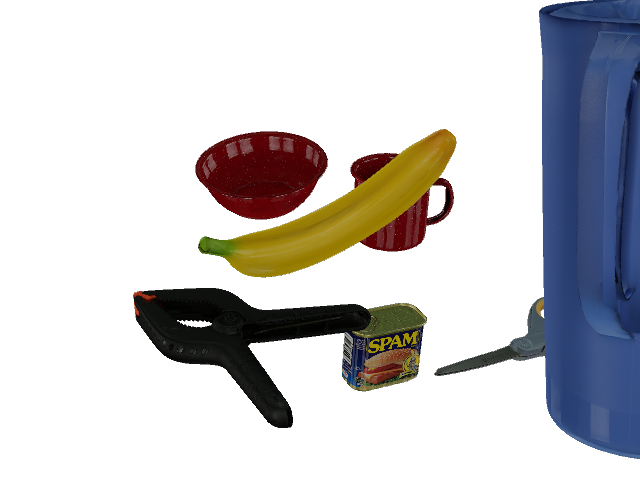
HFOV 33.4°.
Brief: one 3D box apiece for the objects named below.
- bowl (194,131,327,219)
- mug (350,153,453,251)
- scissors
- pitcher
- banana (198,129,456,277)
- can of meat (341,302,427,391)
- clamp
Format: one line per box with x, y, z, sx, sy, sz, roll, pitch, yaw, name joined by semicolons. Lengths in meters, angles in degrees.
-0.071;-0.073;1.310;0.162;0.055;0.162;-2;34;1;bowl
0.089;-0.042;1.176;0.117;0.081;0.093;-4;29;-10;mug
0.170;0.081;0.918;0.201;0.016;0.096;-1;31;-22;scissors
0.176;-0.007;0.571;0.149;0.243;0.145;-5;18;-13;pitcher
0.013;-0.018;0.775;0.198;0.037;0.069;-26;-22;4;banana
0.077;0.132;1.319;0.102;0.084;0.057;-9;29;-24;can of meat
-0.069;0.080;0.945;0.210;0.036;0.164;19;36;28;clamp
